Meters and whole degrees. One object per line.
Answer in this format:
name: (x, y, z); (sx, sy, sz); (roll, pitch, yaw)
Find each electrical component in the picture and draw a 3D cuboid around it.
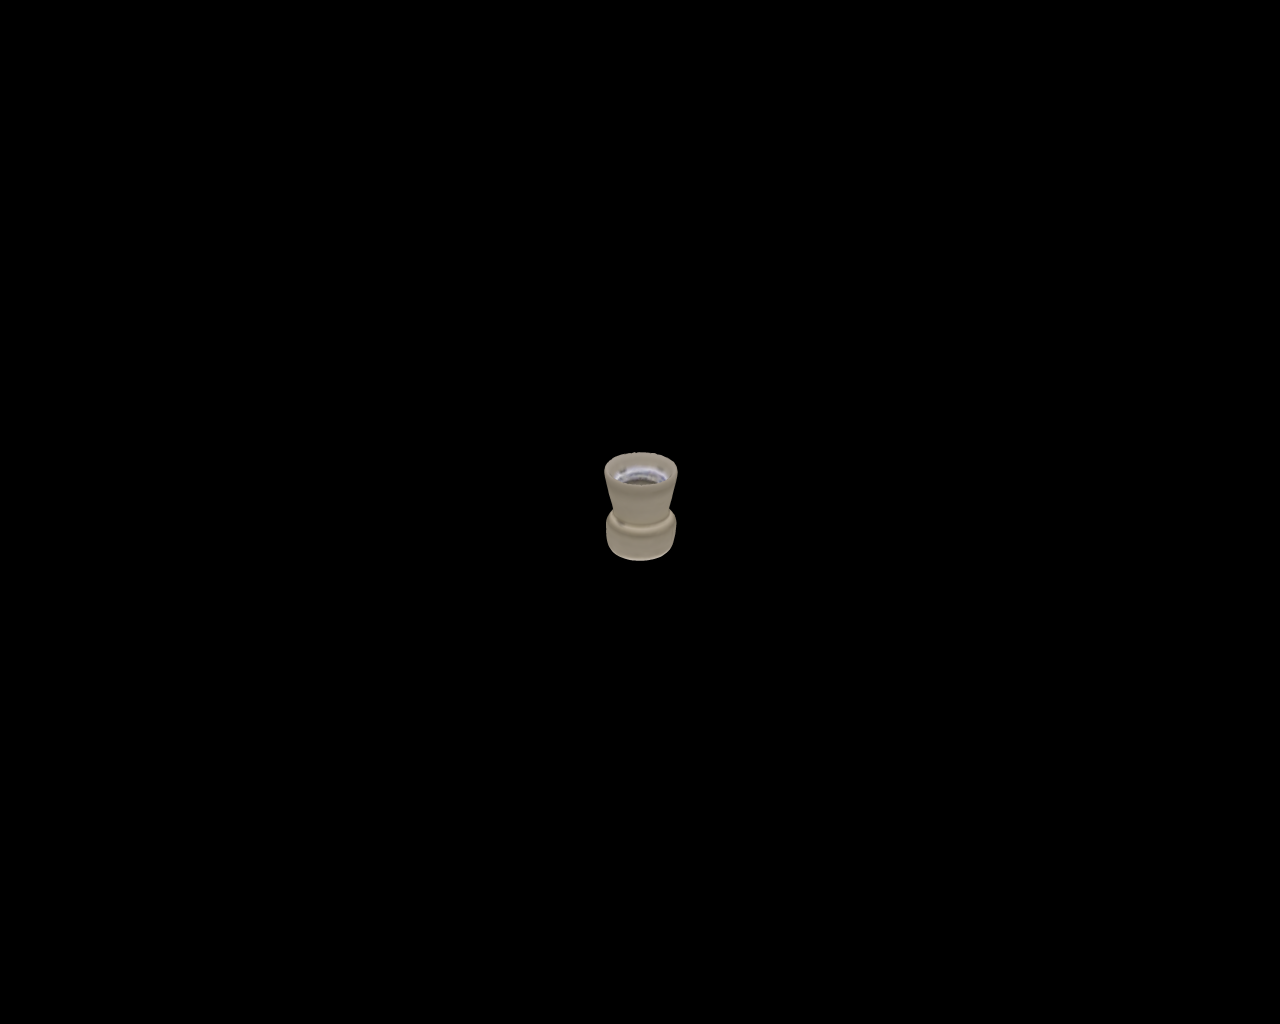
electrical component: (0.001, -0.003, 0.650); (0.045, 0.055, 0.045); (0, 30, 0)
